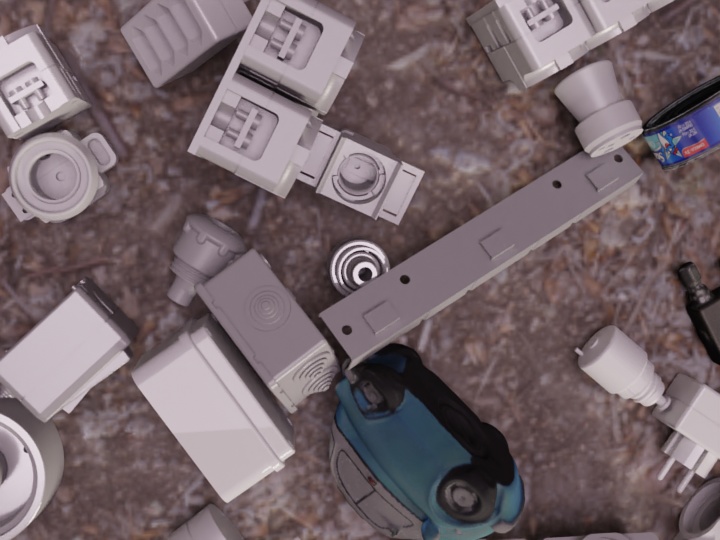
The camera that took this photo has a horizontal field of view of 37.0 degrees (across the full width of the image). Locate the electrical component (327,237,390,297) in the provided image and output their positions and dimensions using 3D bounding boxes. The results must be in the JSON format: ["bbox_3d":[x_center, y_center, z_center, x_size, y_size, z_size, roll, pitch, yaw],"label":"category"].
[{"bbox_3d":[0.000,0.000,0.752,0.043,0.062,0.043,-1,96,-7],"label":"electrical component"}]

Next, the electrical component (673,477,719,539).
[{"bbox_3d":[0.280,0.195,0.809,0.056,0.050,0.089,38,90,-8],"label":"electrical component"}]

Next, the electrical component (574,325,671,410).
[{"bbox_3d":[0.197,0.075,0.793,0.078,0.040,0.040,40,90,-9],"label":"electrical component"}]

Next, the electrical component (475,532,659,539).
[{"bbox_3d":[0.124,0.246,0.766,0.186,0.060,0.105,-1,72,-10],"label":"electrical component"}]

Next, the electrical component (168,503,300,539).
[{"bbox_3d":[-0.067,0.221,0.769,0.074,0.052,0.138,-38,98,-2],"label":"electrical component"}]

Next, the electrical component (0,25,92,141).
[{"bbox_3d":[-0.216,-0.122,0.701,0.050,0.089,0.055,-31,98,-3],"label":"electrical component"}]

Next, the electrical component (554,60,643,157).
[{"bbox_3d":[0.170,-0.114,0.763,0.045,0.045,0.055,-24,80,-4],"label":"electrical component"}]

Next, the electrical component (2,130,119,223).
[{"bbox_3d":[-0.204,-0.063,0.725,0.078,0.057,0.058,-33,98,-3],"label":"electrical component"}]

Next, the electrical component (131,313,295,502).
[{"bbox_3d":[-0.098,0.092,0.741,0.057,0.078,0.113,-35,98,0],"label":"electrical component"}]

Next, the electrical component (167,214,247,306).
[{"bbox_3d":[-0.112,-0.005,0.748,0.048,0.048,0.062,31,98,-8],"label":"electrical component"}]

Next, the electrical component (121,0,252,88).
[{"bbox_3d":[-0.104,-0.170,0.724,0.076,0.083,0.047,-37,100,-41],"label":"electrical component"}]

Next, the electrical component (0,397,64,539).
[{"bbox_3d":[-0.262,0.138,0.734,0.108,0.060,0.108,-1,95,-6],"label":"electrical component"}]

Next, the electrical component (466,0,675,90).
[{"bbox_3d":[0.160,-0.189,0.739,0.150,0.089,0.061,-31,98,-3],"label":"electrical component"}]

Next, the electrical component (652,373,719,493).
[{"bbox_3d":[0.251,0.129,0.801,0.066,0.047,0.076,33,91,-8],"label":"electrical component"}]

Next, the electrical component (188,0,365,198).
[{"bbox_3d":[-0.054,-0.106,0.673,0.060,0.186,0.105,26,92,-8],"label":"electrical component"}]

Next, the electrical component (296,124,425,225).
[{"bbox_3d":[-0.002,-0.069,0.744,0.081,0.063,0.042,25,103,-9],"label":"electrical component"}]

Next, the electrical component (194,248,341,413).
[{"bbox_3d":[-0.059,0.041,0.724,0.048,0.099,0.099,-37,72,-7],"label":"electrical component"}]

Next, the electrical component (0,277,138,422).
[{"bbox_3d":[-0.203,0.060,0.734,0.096,0.062,0.061,-43,98,-1],"label":"electrical component"}]
